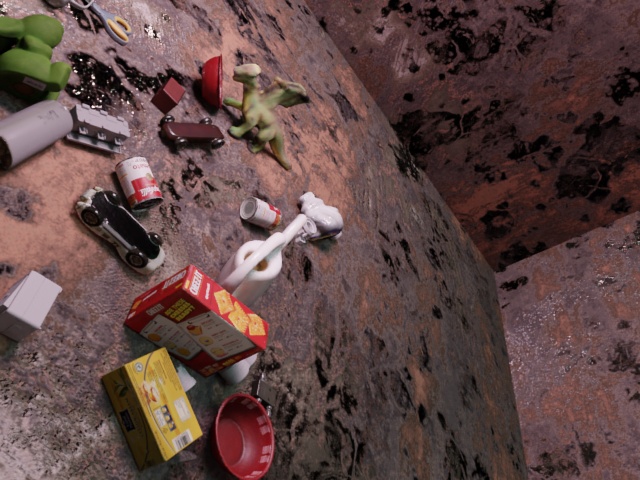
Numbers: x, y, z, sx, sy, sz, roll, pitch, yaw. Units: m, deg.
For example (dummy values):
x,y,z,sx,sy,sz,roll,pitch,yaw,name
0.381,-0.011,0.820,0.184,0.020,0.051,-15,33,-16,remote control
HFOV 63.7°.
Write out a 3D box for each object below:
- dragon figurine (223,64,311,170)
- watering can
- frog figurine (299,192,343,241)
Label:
x,y,z,sx,sy,sz,roll,pitch,yaw,name
-0.137,-0.381,1.566,0.405,0.240,0.125,36,36,-42,dragon figurine
-0.142,0.060,1.171,0.104,0.221,0.353,42,27,2,watering can
0.005,-0.084,1.665,0.138,0.121,0.160,-10,84,-42,frog figurine
